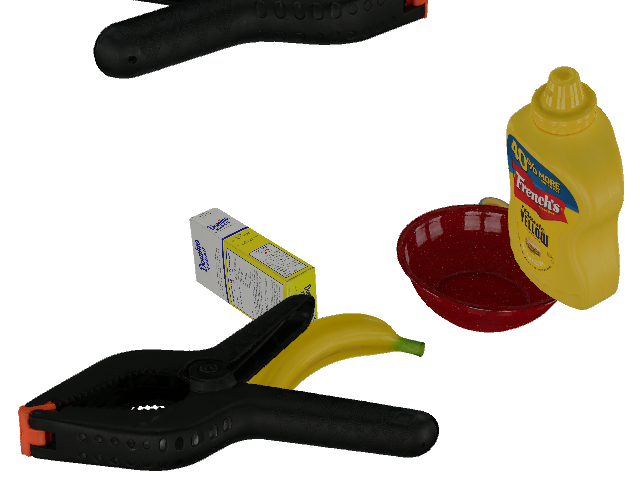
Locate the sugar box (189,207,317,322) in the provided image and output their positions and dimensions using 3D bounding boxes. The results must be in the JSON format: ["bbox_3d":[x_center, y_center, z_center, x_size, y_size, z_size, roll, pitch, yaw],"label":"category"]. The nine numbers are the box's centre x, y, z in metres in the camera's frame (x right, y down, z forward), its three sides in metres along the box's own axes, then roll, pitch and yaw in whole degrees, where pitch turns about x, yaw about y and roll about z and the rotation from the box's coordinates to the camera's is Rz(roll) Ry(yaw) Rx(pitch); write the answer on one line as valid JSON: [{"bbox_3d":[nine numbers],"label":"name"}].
[{"bbox_3d":[-0.076,0.038,1.197,0.048,0.093,0.176,-26,40,-31],"label":"sugar box"}]

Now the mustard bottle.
[{"bbox_3d":[0.167,-0.042,0.734,0.058,0.191,0.096,-27,50,-11],"label":"mustard bottle"}]

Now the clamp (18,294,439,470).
[{"bbox_3d":[-0.061,0.081,0.593,0.209,0.036,0.165,-5,24,-18],"label":"clamp"}]

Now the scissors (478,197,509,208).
[{"bbox_3d":[0.180,-0.011,1.165,0.201,0.016,0.096,-14,39,-45],"label":"scissors"}]

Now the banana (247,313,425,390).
[{"bbox_3d":[-0.004,0.092,0.825,0.070,0.037,0.197,20,27,41],"label":"banana"}]

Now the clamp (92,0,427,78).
[{"bbox_3d":[-0.031,-0.112,0.511,0.171,0.039,0.120,-3,40,1],"label":"clamp"}]

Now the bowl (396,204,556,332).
[{"bbox_3d":[0.146,0.032,0.952,0.162,0.055,0.162,1,35,-1],"label":"bowl"}]
